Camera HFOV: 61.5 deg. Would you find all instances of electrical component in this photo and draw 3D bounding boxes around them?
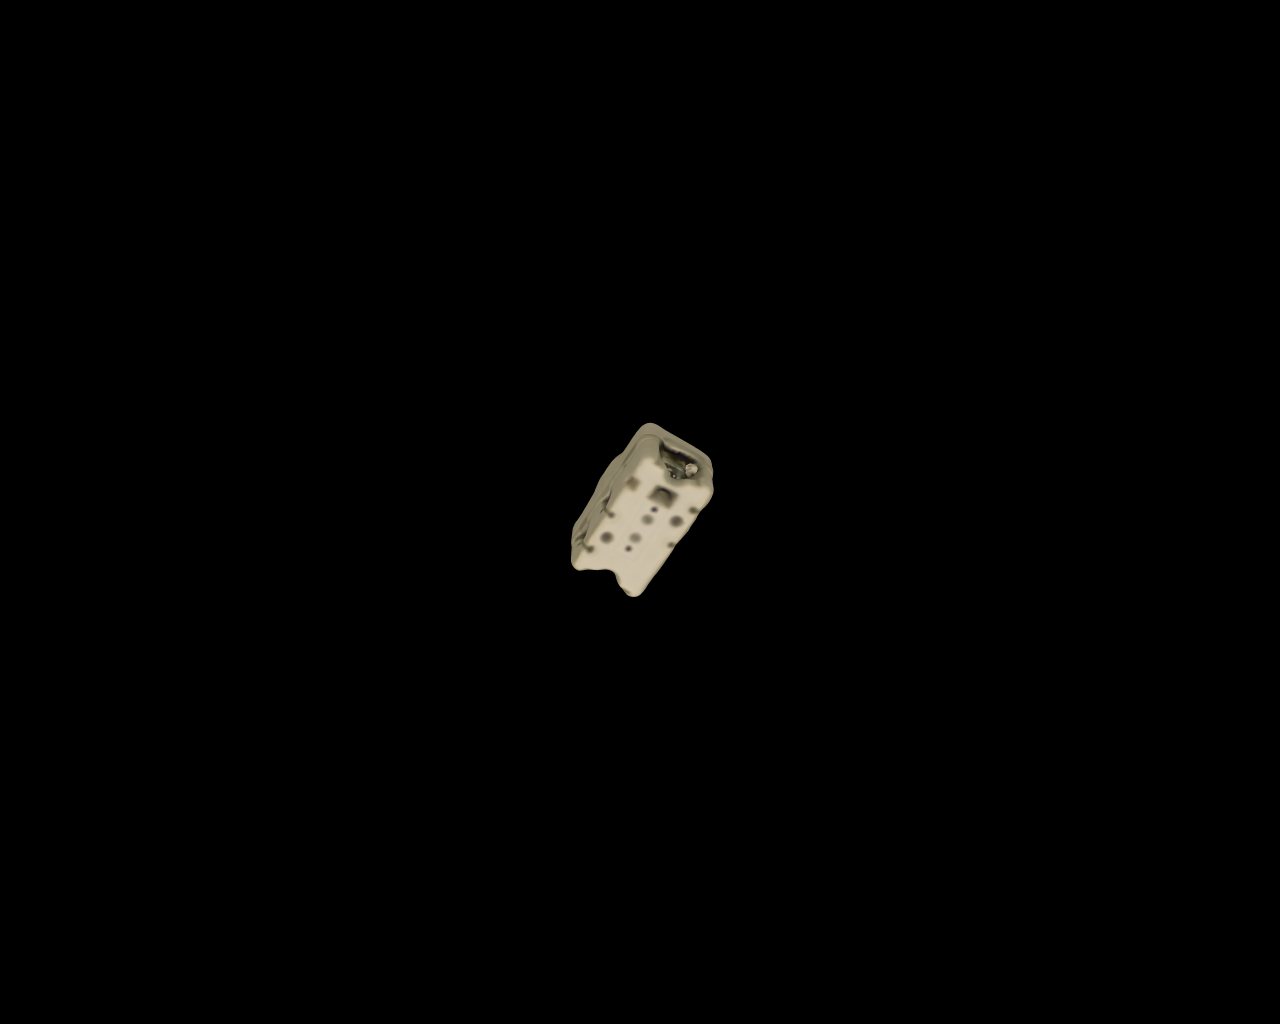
[{"bbox_3d":[0.001,-0.003,0.650,0.050,0.089,0.056,29,24,-14],"label":"electrical component"}]
